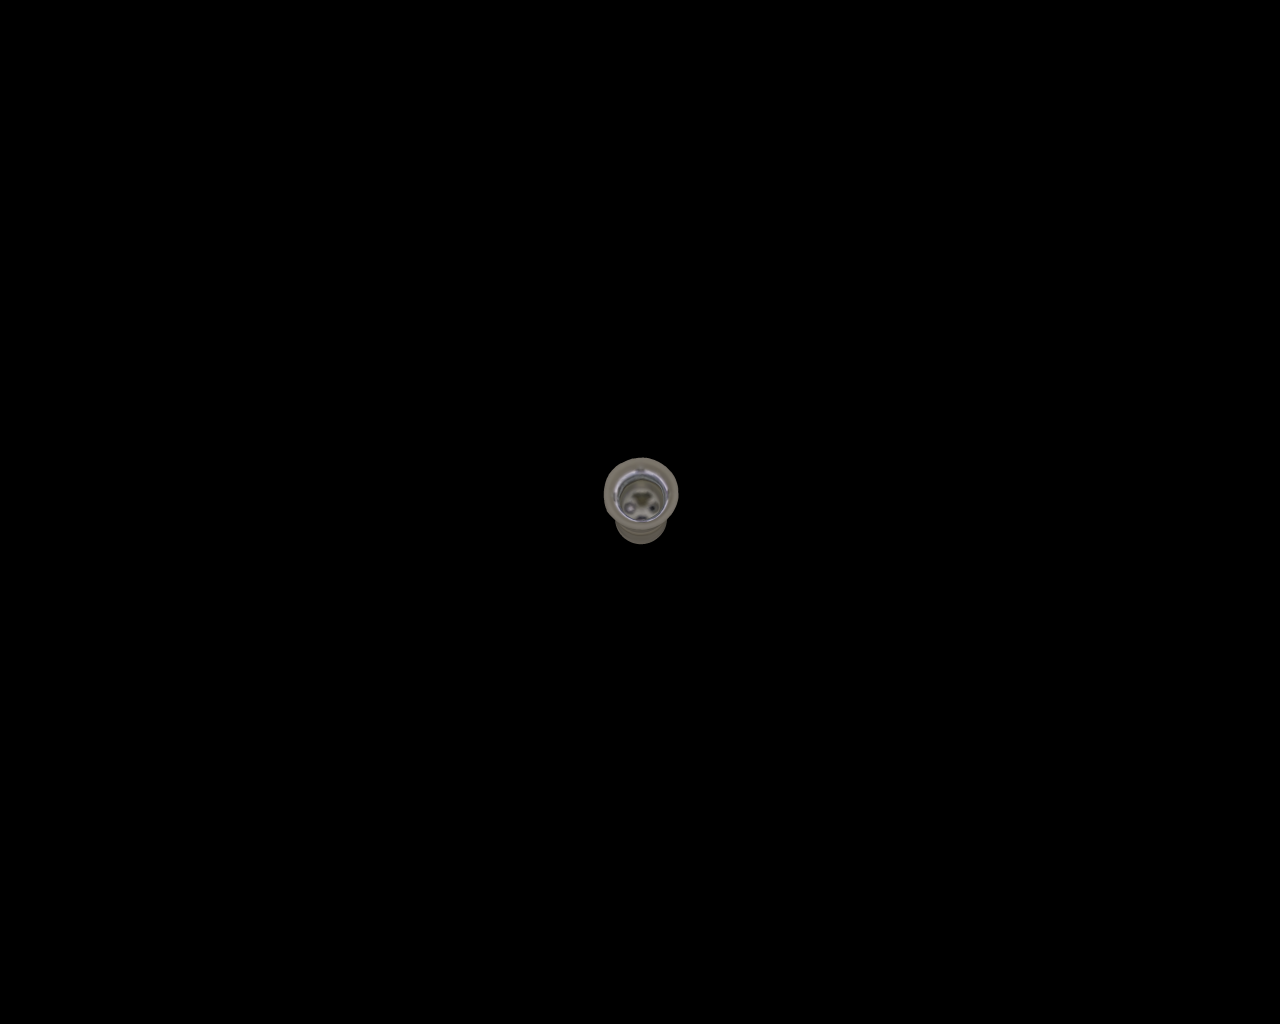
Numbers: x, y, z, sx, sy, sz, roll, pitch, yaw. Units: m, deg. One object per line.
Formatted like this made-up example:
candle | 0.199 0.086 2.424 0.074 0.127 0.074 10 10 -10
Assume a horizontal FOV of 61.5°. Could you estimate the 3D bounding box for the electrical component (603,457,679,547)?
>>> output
electrical component | 0.001 -0.003 0.650 0.044 0.044 0.065 0 -16 0
